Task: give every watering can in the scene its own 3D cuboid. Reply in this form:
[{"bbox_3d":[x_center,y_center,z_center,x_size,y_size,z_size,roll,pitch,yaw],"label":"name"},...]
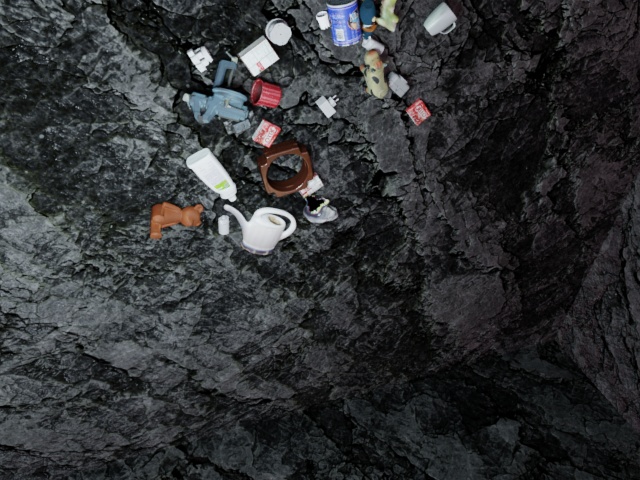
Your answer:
[{"bbox_3d":[-0.267,-0.049,2.145,0.347,0.106,0.220,9,123,-32],"label":"watering can"}]

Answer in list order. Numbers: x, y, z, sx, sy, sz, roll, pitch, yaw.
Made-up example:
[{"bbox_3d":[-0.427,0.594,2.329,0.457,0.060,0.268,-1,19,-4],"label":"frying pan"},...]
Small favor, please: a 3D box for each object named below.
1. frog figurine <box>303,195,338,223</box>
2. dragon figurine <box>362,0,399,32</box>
[{"bbox_3d":[0.007,-0.112,2.223,0.137,0.125,0.156,-5,148,23],"label":"frog figurine"},{"bbox_3d":[0.202,-0.887,1.704,0.242,0.125,0.402,-26,132,7],"label":"dragon figurine"}]
